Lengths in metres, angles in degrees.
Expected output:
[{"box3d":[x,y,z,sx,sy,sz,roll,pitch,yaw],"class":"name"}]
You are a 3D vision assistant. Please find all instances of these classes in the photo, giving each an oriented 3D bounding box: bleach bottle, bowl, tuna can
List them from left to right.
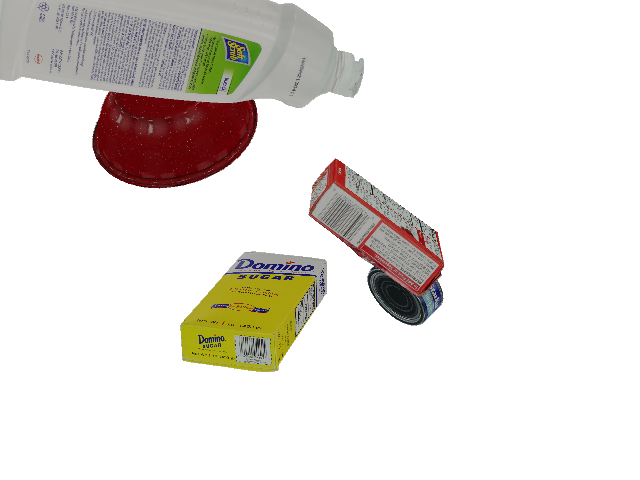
[{"box3d":[-0.143,-0.125,1.004,0.162,0.162,0.055,0,-40,9],"class":"bowl"},{"box3d":[-0.095,-0.137,0.751,0.250,0.068,0.103,11,-40,-12],"class":"bleach bottle"},{"box3d":[0.095,0.055,1.210,0.033,0.086,0.086,-43,23,-27],"class":"tuna can"}]

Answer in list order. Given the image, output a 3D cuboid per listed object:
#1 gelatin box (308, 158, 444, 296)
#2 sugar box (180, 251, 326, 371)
[{"box3d":[0.035,-0.009,0.678,0.089,0.030,0.073,37,14,-8],"class":"gelatin box"},{"box3d":[-0.060,0.064,1.035,0.093,0.048,0.176,6,26,14],"class":"sugar box"}]
